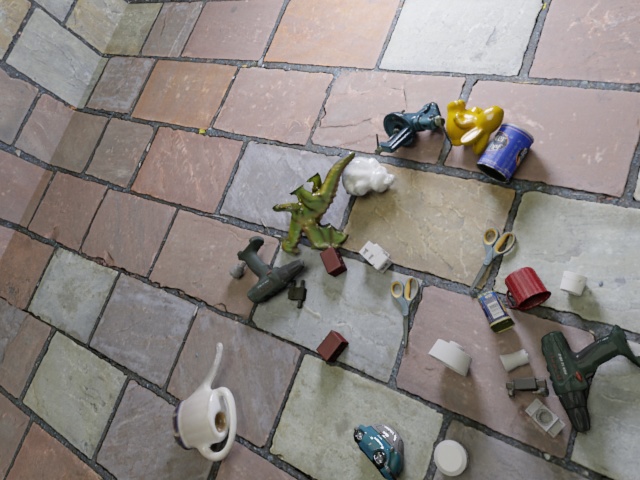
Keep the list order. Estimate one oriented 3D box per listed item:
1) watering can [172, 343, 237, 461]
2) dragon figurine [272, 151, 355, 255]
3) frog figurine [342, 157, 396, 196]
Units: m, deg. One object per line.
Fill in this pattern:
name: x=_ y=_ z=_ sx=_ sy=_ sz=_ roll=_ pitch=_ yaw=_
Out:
watering can: x=-0.366 y=0.523 z=1.644 sx=0.223 sy=0.103 sz=0.354 roll=-23 pitch=62 yaw=20
dragon figurine: x=0.005 y=-0.084 z=1.671 sx=0.405 sy=0.124 sz=0.242 roll=-32 pitch=93 yaw=26
frog figurine: x=0.153 y=-0.199 z=1.648 sx=0.160 sy=0.120 sz=0.139 roll=17 pitch=61 yaw=44
